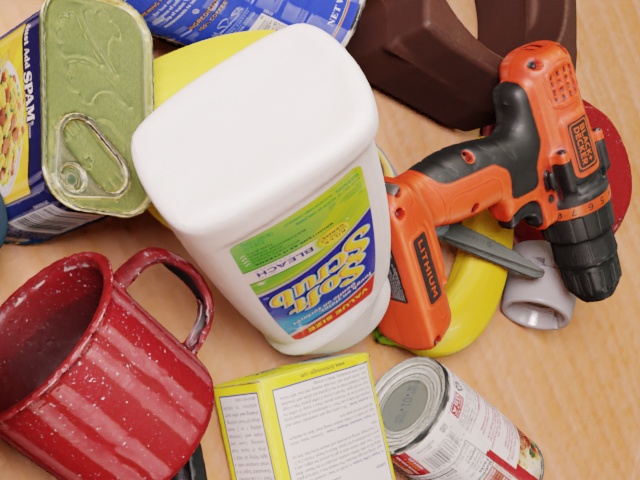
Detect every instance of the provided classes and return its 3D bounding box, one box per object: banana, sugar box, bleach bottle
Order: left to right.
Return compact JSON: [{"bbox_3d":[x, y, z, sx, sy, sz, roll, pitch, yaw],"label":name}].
[{"bbox_3d":[-0.003,0.001,0.532,0.068,0.102,0.250,58,-1,25],"label":"bleach bottle"},{"bbox_3d":[0.003,0.156,0.588,0.093,0.048,0.176,-8,88,-47],"label":"sugar box"},{"bbox_3d":[0.101,0.013,0.731,0.069,0.037,0.197,50,49,-25],"label":"banana"}]

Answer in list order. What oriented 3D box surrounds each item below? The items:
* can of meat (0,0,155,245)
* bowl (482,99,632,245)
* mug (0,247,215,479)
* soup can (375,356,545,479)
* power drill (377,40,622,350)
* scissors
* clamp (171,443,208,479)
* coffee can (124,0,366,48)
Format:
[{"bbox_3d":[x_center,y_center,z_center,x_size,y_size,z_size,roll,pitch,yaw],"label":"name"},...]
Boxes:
[{"bbox_3d":[-0.123,-0.052,0.492,0.057,0.084,0.102,8,73,-44],"label":"can of meat"},{"bbox_3d":[0.196,-0.053,0.832,0.161,0.055,0.162,14,69,-42],"label":"bowl"},{"bbox_3d":[-0.094,0.057,0.480,0.117,0.093,0.081,-51,122,-13],"label":"mug"},{"bbox_3d":[0.082,0.126,0.657,0.102,0.069,0.068,41,53,-29],"label":"soup can"},{"bbox_3d":[0.109,-0.009,0.669,0.187,0.057,0.184,-32,112,-29],"label":"power drill"},{"bbox_3d":[0.059,0.000,0.682,0.201,0.016,0.096,38,61,-17],"label":"scissors"},{"bbox_3d":[-0.069,0.189,0.510,0.120,0.039,0.171,-35,104,-43],"label":"clamp"},{"bbox_3d":[-0.058,-0.150,0.571,0.140,0.103,0.103,17,67,-41],"label":"coffee can"}]
